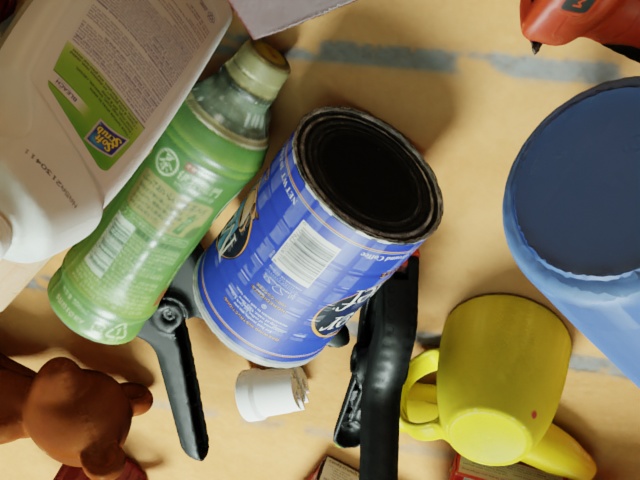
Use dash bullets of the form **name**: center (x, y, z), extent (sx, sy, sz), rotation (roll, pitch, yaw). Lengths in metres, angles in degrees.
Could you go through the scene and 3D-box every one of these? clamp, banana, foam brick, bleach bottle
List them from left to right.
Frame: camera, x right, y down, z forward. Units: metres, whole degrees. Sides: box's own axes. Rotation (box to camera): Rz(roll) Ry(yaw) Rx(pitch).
- **bleach bottle**: center (-0.127, -0.077, 0.543), extent (0.068, 0.250, 0.102), rotation (-28, 115, 35)
- **clamp**: center (-0.106, 0.057, 0.769), extent (0.210, 0.036, 0.165), rotation (39, 111, -6)
- **foam brick**: center (-0.011, -0.152, 0.575), extent (0.078, 0.051, 0.053), rotation (-14, 123, 29)
- **clamp**: center (0.041, 0.092, 0.711), extent (0.039, 0.120, 0.171), rotation (2, 111, -15)
- **banana**: center (0.105, 0.138, 0.787), extent (0.198, 0.037, 0.069), rotation (7, 142, 15)

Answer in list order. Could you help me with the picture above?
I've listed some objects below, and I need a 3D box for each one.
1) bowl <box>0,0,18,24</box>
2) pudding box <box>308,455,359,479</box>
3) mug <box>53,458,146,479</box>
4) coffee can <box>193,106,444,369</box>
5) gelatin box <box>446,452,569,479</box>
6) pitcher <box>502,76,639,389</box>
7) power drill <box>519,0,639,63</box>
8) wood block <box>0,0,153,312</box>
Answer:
- **bowl**: center (-0.259, -0.125, 0.620), extent (0.162, 0.055, 0.162), rotation (-1, 169, 0)
- **pudding box**: center (0.031, 0.239, 0.893), extent (0.113, 0.039, 0.090), rotation (27, 131, -4)
- **mug**: center (-0.193, 0.236, 0.940), extent (0.117, 0.081, 0.093), rotation (-8, 125, 25)
- **coffee can**: center (-0.004, 0.001, 0.665), extent (0.102, 0.102, 0.141), rotation (32, 131, -9)
- **gelatin box**: center (0.141, 0.204, 0.831), extent (0.089, 0.030, 0.073), rotation (14, 131, 4)
- **pitcher**: center (0.183, 0.016, 0.539), extent (0.149, 0.145, 0.242), rotation (-16, 148, 31)
- **power drill**: center (0.199, -0.113, 0.472), extent (0.187, 0.057, 0.185), rotation (22, 141, -11)
- **wood block**: center (-0.193, -0.049, 0.683), extent (0.090, 0.090, 0.206), rotation (25, 135, -29)
